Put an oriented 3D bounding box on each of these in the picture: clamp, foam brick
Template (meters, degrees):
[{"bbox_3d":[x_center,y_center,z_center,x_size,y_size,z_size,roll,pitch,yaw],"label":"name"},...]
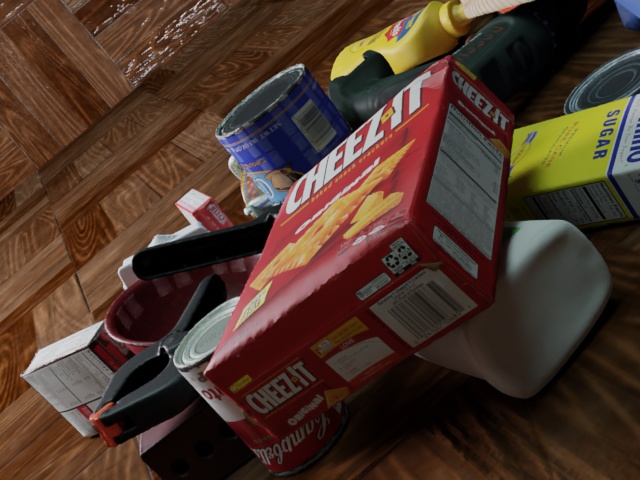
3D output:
[{"bbox_3d":[-0.020,-0.005,0.837,0.209,0.036,0.165,-22,18,-40],"label":"clamp"},{"bbox_3d":[-0.083,0.137,0.757,0.078,0.053,0.051,-38,19,5],"label":"foam brick"},{"bbox_3d":[-0.085,0.080,0.753,0.120,0.039,0.171,-11,31,46],"label":"clamp"}]

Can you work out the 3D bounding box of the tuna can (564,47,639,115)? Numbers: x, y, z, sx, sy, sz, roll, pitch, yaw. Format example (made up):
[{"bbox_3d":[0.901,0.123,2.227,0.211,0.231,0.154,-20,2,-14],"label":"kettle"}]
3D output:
[{"bbox_3d":[0.220,-0.103,0.769,0.086,0.033,0.086,-35,18,13],"label":"tuna can"}]

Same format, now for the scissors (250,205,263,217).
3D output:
[{"bbox_3d":[-0.006,0.001,0.903,0.096,0.016,0.202,-7,23,-5],"label":"scissors"}]

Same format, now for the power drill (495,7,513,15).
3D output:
[{"bbox_3d":[0.253,-0.317,1.165,0.188,0.057,0.184,-41,22,4],"label":"power drill"}]

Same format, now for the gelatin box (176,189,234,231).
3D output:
[{"bbox_3d":[-0.112,-0.015,1.130,0.030,0.073,0.089,-41,19,-10],"label":"gelatin box"}]

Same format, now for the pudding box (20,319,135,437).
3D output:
[{"bbox_3d":[-0.198,0.125,0.944,0.114,0.090,0.039,-24,24,38],"label":"pudding box"}]

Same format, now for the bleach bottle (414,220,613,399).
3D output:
[{"bbox_3d":[0.071,0.036,0.691,0.102,0.068,0.251,-47,18,-18],"label":"bleach bottle"}]

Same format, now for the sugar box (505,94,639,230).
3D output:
[{"bbox_3d":[0.179,-0.050,0.706,0.177,0.048,0.093,-16,30,52],"label":"sugar box"}]

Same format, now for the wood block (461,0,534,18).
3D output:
[{"bbox_3d":[0.222,-0.283,0.989,0.205,0.090,0.091,-28,15,-34],"label":"wood block"}]

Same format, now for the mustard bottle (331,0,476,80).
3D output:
[{"bbox_3d":[0.104,-0.229,1.238,0.192,0.058,0.096,-20,22,43],"label":"mustard bottle"}]

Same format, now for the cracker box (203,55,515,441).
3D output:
[{"bbox_3d":[0.030,-0.003,0.646,0.164,0.072,0.213,-38,18,31],"label":"cracker box"}]

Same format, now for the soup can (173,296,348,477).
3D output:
[{"bbox_3d":[-0.038,0.094,0.695,0.068,0.102,0.068,-34,19,14],"label":"soup can"}]

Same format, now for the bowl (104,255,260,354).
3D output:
[{"bbox_3d":[-0.095,0.066,0.896,0.162,0.055,0.162,-14,23,6],"label":"bowl"}]

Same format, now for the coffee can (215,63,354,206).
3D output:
[{"bbox_3d":[-0.012,-0.074,0.972,0.103,0.140,0.103,-35,19,14],"label":"coffee can"}]

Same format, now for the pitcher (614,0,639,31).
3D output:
[{"bbox_3d":[0.273,-0.216,0.761,0.145,0.149,0.243,-33,21,15],"label":"pitcher"}]
